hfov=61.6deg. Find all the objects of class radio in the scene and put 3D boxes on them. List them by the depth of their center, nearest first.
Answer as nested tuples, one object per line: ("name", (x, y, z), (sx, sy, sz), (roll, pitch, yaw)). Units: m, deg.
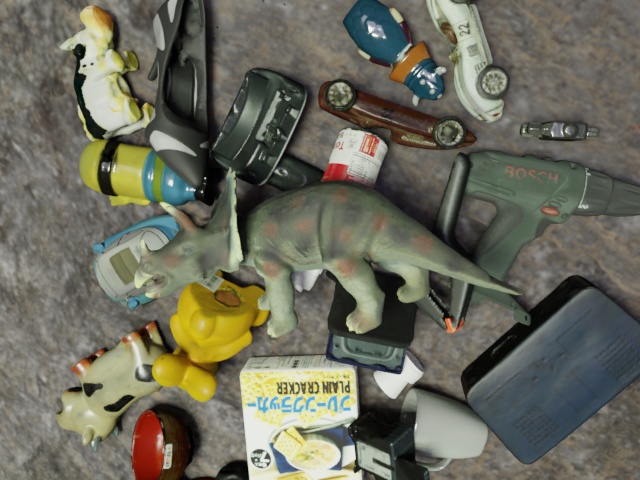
("radio", (0.302, 0.164, 0.695), (0.131, 0.073, 0.229), (44, 100, 1))

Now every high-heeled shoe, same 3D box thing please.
("high-heeled shoe", (-0.157, -0.194, 0.666), (0.145, 0.086, 0.249), (-45, 59, 31))

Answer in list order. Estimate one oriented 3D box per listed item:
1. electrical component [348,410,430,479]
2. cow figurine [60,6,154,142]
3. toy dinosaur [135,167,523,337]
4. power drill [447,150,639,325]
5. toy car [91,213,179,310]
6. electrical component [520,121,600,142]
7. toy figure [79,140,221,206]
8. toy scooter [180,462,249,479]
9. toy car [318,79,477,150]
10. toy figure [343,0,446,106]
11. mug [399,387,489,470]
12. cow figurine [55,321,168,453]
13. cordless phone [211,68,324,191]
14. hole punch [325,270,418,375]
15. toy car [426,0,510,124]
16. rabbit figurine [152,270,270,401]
("electrical component", (0.094, 0.270, 0.675), (0.119, 0.048, 0.074), (0, 104, 43))
("cow figurine", (-0.297, -0.220, 0.724), (0.098, 0.068, 0.167), (-17, 95, 16))
("toy dinosaur", (0.003, -0.001, 0.605), (0.405, 0.131, 0.192), (-9, 110, 12))
("power drill", (0.266, -0.002, 0.671), (0.232, 0.086, 0.207), (21, 105, 6))
("toy car", (-0.245, 0.032, 0.735), (0.162, 0.103, 0.109), (-28, 95, 13))
("electrical component", (0.296, -0.132, 0.654), (0.094, 0.063, 0.021), (6, 99, 6))
("toy figure", (-0.229, -0.091, 0.719), (0.180, 0.089, 0.082), (10, 62, 10))
("toy scooter", (-0.179, 0.411, 0.798), (0.184, 0.075, 0.135), (-11, 96, 5))
("toy car", (0.093, -0.149, 0.668), (0.202, 0.089, 0.053), (21, 99, 3))
("toy figure", (0.098, -0.235, 0.669), (0.154, 0.064, 0.058), (43, 61, -5))
("mug", (0.166, 0.263, 0.725), (0.107, 0.081, 0.109), (12, 97, -1))
("cow figurine", (-0.300, 0.218, 0.783), (0.195, 0.085, 0.127), (-31, 87, 10))
("cordless phone", (-0.037, -0.127, 0.704), (0.184, 0.089, 0.146), (26, 95, -10))
("hole punch", (0.068, 0.108, 0.709), (0.142, 0.116, 0.092), (9, 135, 9))
("toy car", (0.176, -0.237, 0.650), (0.056, 0.073, 0.201), (-19, 95, 7))
("rabbit figurine", (-0.154, 0.145, 0.729), (0.122, 0.162, 0.173), (25, 119, -9))
